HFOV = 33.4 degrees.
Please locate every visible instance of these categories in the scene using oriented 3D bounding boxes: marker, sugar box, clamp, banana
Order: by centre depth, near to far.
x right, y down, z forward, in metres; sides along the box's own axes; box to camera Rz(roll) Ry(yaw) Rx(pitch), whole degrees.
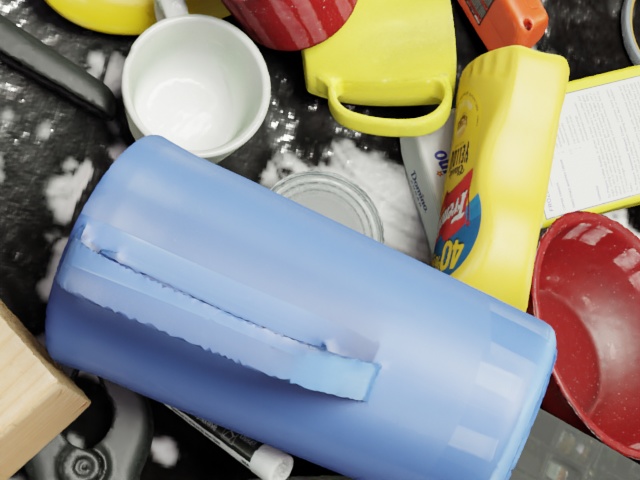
[{"bbox_3d":[-0.064,0.097,0.594,0.121,0.020,0.020,29,71,32],"label":"marker"},{"bbox_3d":[-0.127,0.139,0.621,0.120,0.039,0.171,11,78,-15],"label":"clamp"},{"bbox_3d":[-0.224,-0.136,0.642,0.164,0.036,0.210,-16,85,-16],"label":"clamp"},{"bbox_3d":[-0.091,-0.163,0.667,0.197,0.070,0.037,-10,42,-24],"label":"banana"},{"bbox_3d":[0.148,-0.053,0.716,0.176,0.048,0.093,-14,85,-12],"label":"sugar box"}]

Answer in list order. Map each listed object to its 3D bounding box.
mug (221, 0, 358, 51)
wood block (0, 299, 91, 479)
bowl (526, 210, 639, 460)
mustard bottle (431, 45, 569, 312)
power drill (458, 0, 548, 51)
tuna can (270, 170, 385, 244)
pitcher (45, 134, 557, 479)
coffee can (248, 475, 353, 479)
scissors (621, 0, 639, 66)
[{"bbox_3d":[-0.035,-0.162,0.621,0.117,0.081,0.093,0,74,17],"label":"mug"},{"bbox_3d":[-0.232,0.119,0.554,0.206,0.091,0.090,-42,79,-11],"label":"wood block"},{"bbox_3d":[0.171,0.065,0.678,0.161,0.055,0.162,19,58,-33],"label":"bowl"},{"bbox_3d":[0.098,-0.010,0.626,0.058,0.096,0.191,13,81,-11],"label":"mustard bottle"},{"bbox_3d":[0.190,-0.186,0.730,0.187,0.057,0.184,-24,73,-18],"label":"power drill"},{"bbox_3d":[-0.004,0.001,0.675,0.086,0.034,0.086,2,81,-13],"label":"tuna can"},{"bbox_3d":[-0.010,0.049,0.544,0.243,0.145,0.149,22,47,10],"label":"pitcher"},{"bbox_3d":[-0.023,0.209,0.601,0.102,0.103,0.140,-1,81,-14],"label":"coffee can"},{"bbox_3d":[0.270,-0.091,0.766,0.096,0.016,0.202,-13,84,-15],"label":"scissors"}]
